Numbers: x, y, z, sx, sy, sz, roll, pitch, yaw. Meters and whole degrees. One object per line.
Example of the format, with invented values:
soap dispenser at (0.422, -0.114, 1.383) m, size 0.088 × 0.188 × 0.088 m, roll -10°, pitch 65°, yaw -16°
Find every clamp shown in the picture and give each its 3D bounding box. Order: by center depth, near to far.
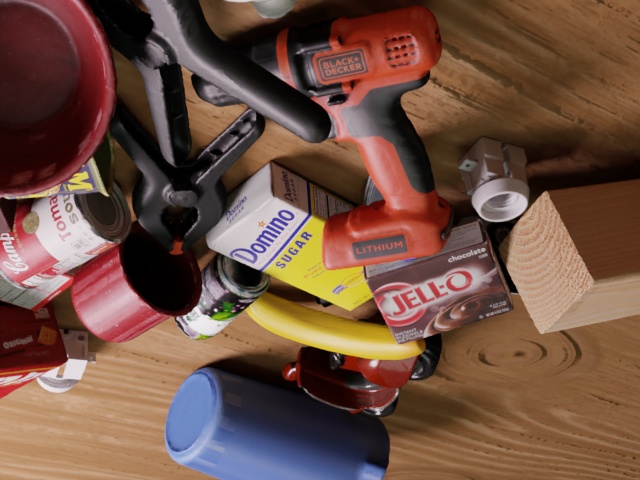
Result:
clamp at (-0.093, -0.130, 0.705) m, size 0.165 × 0.036 × 0.210 m, roll 1°, pitch 137°, yaw 39°
clamp at (-0.103, -0.051, 0.872) m, size 0.120 × 0.039 × 0.171 m, roll -1°, pitch 145°, yaw -2°

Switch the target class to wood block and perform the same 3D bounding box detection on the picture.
wood block at (0.272, 0.007, 0.919) m, size 0.205 × 0.091 × 0.090 m, roll -8°, pitch 150°, yaw -27°

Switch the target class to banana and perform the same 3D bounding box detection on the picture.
banana at (0.007, 0.086, 1.031) m, size 0.198 × 0.037 × 0.069 m, roll 15°, pitch 167°, yaw 13°

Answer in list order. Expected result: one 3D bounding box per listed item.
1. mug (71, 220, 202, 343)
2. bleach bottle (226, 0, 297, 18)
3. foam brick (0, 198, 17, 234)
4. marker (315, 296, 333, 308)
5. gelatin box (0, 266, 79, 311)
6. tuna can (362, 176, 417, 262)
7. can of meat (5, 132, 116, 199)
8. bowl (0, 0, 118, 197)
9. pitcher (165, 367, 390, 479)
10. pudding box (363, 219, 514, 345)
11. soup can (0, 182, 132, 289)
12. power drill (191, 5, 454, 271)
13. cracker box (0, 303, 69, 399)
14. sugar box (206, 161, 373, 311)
mug at (-0.159, 0.038, 0.953) m, size 0.082 × 0.093 × 0.117 m, roll -31°, pitch 177°, yaw 34°
bleach bottle at (-0.083, -0.217, 0.620) m, size 0.103 × 0.068 × 0.250 m, roll -17°, pitch 146°, yaw 15°
foam brick at (-0.275, -0.045, 0.840) m, size 0.053 × 0.051 × 0.078 m, roll -6°, pitch 145°, yaw 0°
marker at (0.052, 0.041, 1.040) m, size 0.121 × 0.020 × 0.020 m, roll -19°, pitch 143°, yaw 17°
gelatin box at (-0.273, 0.026, 0.960) m, size 0.089 × 0.030 × 0.073 m, roll 24°, pitch 136°, yaw -37°
tuna can at (0.064, -0.025, 0.891) m, size 0.033 × 0.086 × 0.086 m, roll 4°, pitch 144°, yaw -17°
can of meat at (-0.207, -0.076, 0.804) m, size 0.084 × 0.057 × 0.102 m, roll -4°, pitch 144°, yaw 2°
bowl at (-0.211, -0.113, 0.714) m, size 0.162 × 0.055 × 0.162 m, roll 0°, pitch 109°, yaw 1°
pitcher at (-0.055, 0.228, 1.210) m, size 0.242 × 0.145 × 0.149 m, roll 26°, pitch 122°, yaw -32°
pudding box at (0.104, 0.038, 0.941) m, size 0.113 × 0.039 × 0.090 m, roll -20°, pitch 131°, yaw 11°
soup can at (-0.216, -0.009, 0.886) m, size 0.102 × 0.068 × 0.068 m, roll -26°, pitch 141°, yaw 24°
power drill at (0.013, -0.070, 0.788) m, size 0.185 × 0.057 × 0.187 m, roll -8°, pitch 120°, yaw 19°
cracker box at (-0.371, 0.134, 1.010) m, size 0.214 × 0.072 × 0.163 m, roll -29°, pitch 166°, yaw 29°
sugar box at (-0.006, 0.002, 0.953) m, size 0.176 × 0.048 × 0.093 m, roll 23°, pitch 135°, yaw -37°
